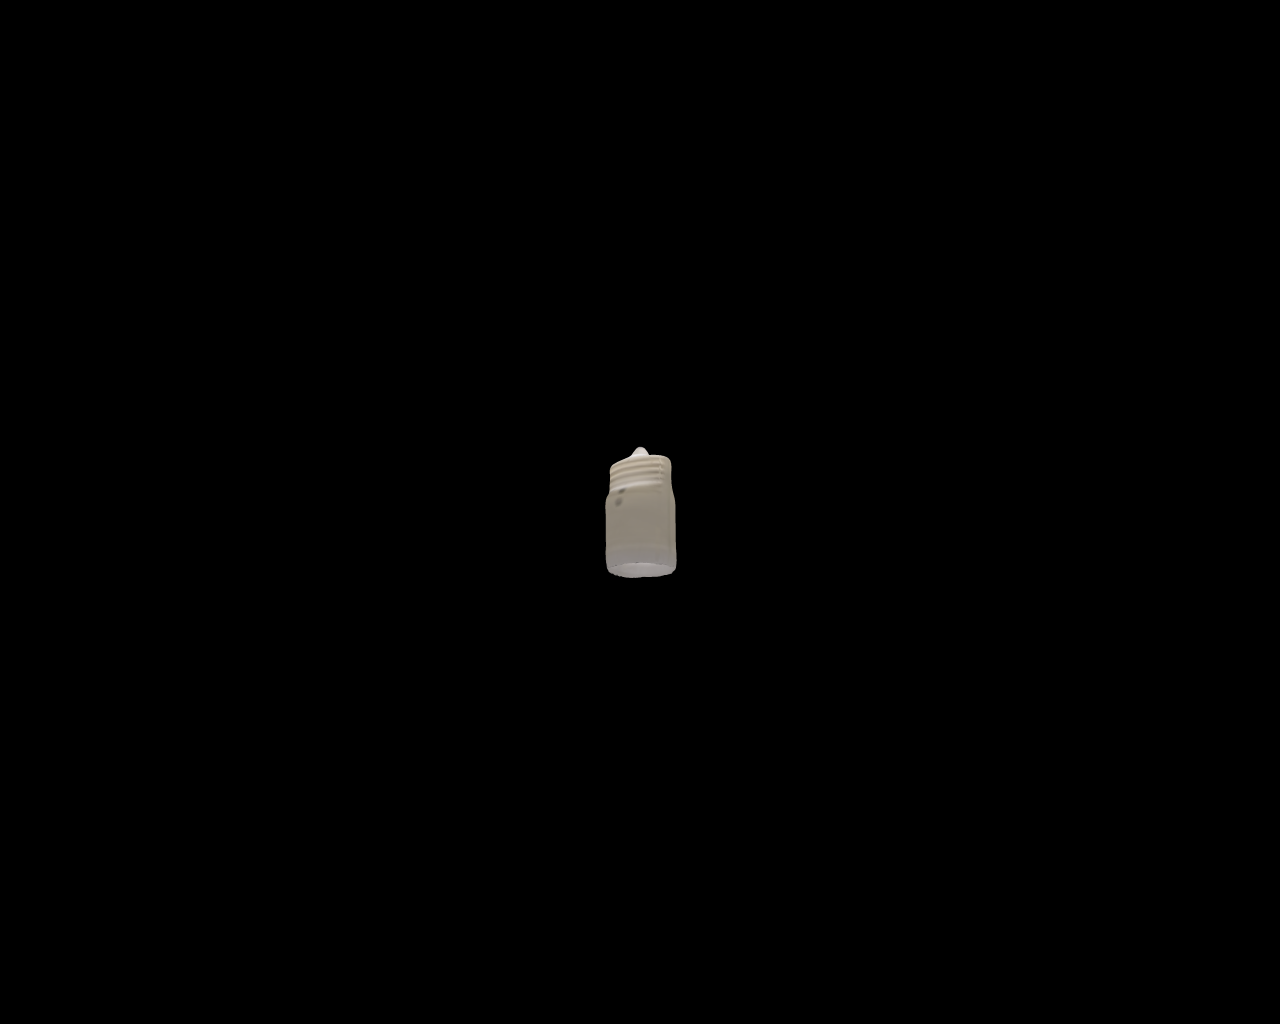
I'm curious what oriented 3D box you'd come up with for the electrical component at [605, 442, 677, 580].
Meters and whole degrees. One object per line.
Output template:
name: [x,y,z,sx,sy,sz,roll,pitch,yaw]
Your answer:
electrical component: [0.001,-0.003,0.650,0.043,0.081,0.043,0,-16,0]
